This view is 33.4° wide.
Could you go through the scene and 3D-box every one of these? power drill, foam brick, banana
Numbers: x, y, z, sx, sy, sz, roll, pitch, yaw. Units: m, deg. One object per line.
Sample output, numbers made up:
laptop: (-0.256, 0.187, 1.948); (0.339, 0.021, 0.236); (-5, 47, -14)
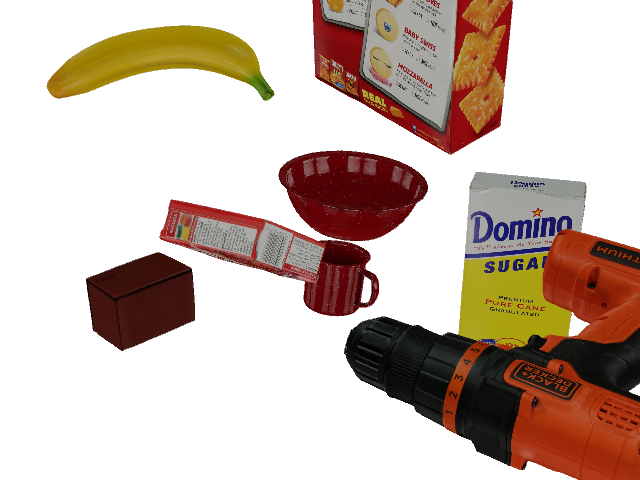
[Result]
power drill: (0.131, 0.059, 0.626); (0.185, 0.057, 0.187); (22, 37, 28)
foam brick: (-0.155, 0.051, 0.923); (0.078, 0.051, 0.053); (-22, 30, -34)
banana: (-0.140, -0.159, 0.943); (0.197, 0.069, 0.037); (-1, -33, -4)

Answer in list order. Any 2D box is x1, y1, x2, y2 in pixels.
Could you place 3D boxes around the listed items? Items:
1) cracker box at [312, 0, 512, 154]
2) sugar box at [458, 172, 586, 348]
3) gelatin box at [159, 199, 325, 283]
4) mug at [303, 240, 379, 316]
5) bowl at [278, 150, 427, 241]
cracker box: (0.070, -0.198, 0.830); (0.072, 0.214, 0.164); (-30, 47, -30)
sugar box: (0.165, 0.036, 0.886); (0.093, 0.176, 0.048); (6, 23, 14)
gelatin box: (-0.048, 0.002, 0.692); (0.073, 0.030, 0.089); (13, -5, 27)
mug: (0.030, 0.057, 1.494); (0.117, 0.081, 0.093); (18, 24, 26)
bowl: (0.033, -0.043, 1.159); (0.162, 0.055, 0.162); (4, 26, -2)
